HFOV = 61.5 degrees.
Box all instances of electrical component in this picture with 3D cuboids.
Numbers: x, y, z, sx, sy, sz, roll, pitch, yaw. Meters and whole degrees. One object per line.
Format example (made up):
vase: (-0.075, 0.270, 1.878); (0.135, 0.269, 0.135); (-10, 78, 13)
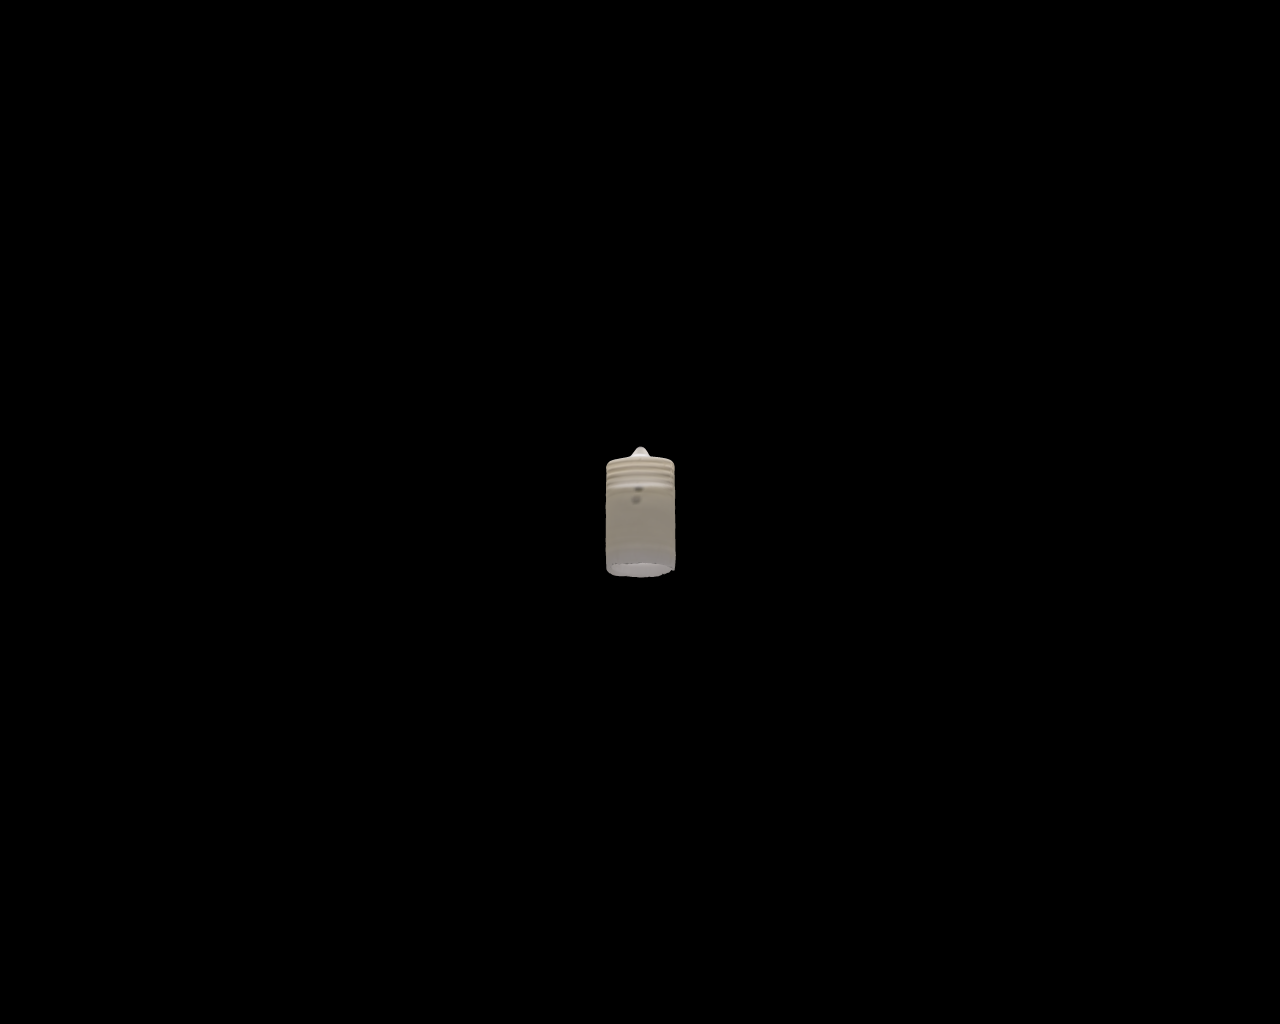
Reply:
electrical component: (0.001, -0.003, 0.650); (0.043, 0.081, 0.043); (0, -15, 0)
